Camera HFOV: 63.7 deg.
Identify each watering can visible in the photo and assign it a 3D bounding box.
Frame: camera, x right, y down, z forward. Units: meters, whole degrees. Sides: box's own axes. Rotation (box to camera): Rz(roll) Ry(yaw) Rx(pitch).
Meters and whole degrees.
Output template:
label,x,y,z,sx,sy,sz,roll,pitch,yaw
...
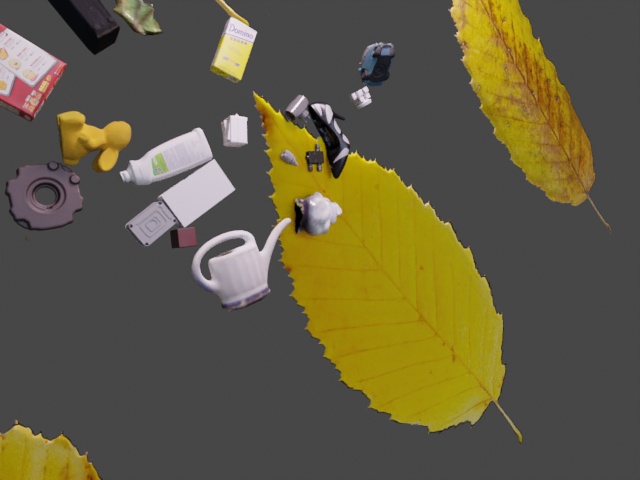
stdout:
label,x,y,z,sx,sy,sz,roll,pitch,yaw
watering can,-0.204,0.073,1.513,0.351,0.103,0.223,-21,99,-32

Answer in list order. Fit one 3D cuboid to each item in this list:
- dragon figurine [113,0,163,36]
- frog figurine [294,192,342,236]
label,x,y,z,sx,sy,sz,roll,pitch,yaw
dragon figurine,-0.470,-0.689,1.421,0.410,0.124,0.240,4,106,-28
frog figurine,0.005,-0.083,1.652,0.160,0.120,0.139,-3,69,-21
